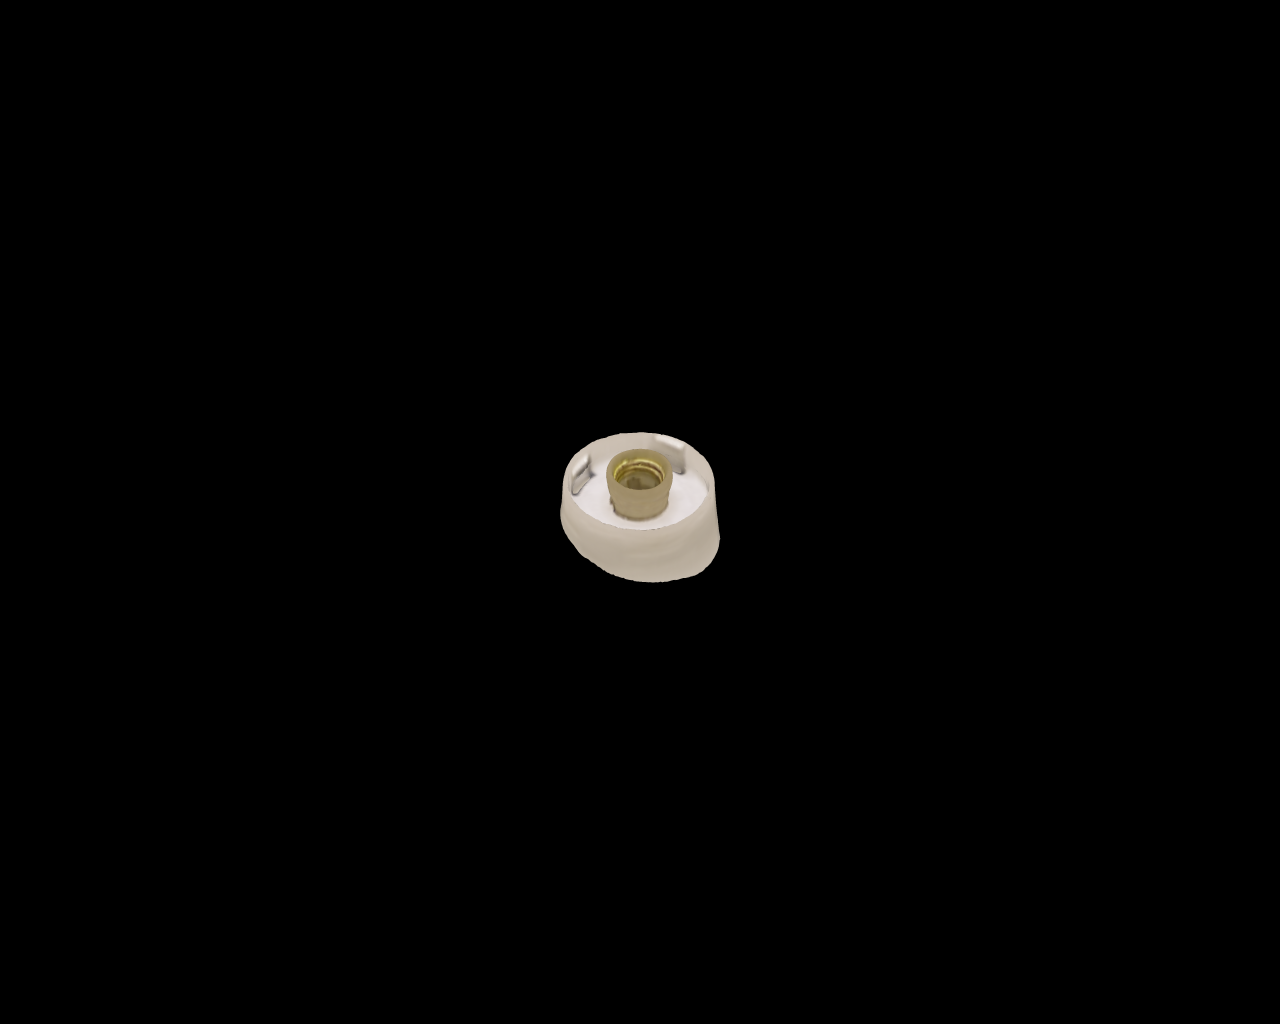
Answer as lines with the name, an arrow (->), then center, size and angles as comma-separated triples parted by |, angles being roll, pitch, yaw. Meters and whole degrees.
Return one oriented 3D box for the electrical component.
electrical component -> 0.001, -0.003, 0.650 | 0.099, 0.064, 0.099 | 0, 42, 0
